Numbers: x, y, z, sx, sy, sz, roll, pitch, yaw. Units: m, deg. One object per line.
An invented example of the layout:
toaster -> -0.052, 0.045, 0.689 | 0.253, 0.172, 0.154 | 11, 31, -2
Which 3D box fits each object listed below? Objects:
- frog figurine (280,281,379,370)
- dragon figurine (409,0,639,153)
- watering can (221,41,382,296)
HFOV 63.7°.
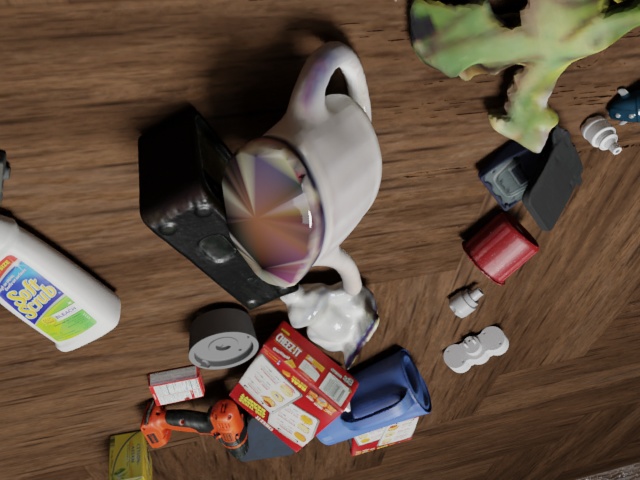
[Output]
frog figurine -> 0.009, 0.112, 0.833 | 0.159, 0.125, 0.134 | 30, 138, 2
dragon figurine -> 0.205, -0.237, 0.501 | 0.241, 0.125, 0.403 | -22, 139, 16
watering can -> 0.002, -0.028, 0.558 | 0.104, 0.228, 0.340 | 15, 125, 26
